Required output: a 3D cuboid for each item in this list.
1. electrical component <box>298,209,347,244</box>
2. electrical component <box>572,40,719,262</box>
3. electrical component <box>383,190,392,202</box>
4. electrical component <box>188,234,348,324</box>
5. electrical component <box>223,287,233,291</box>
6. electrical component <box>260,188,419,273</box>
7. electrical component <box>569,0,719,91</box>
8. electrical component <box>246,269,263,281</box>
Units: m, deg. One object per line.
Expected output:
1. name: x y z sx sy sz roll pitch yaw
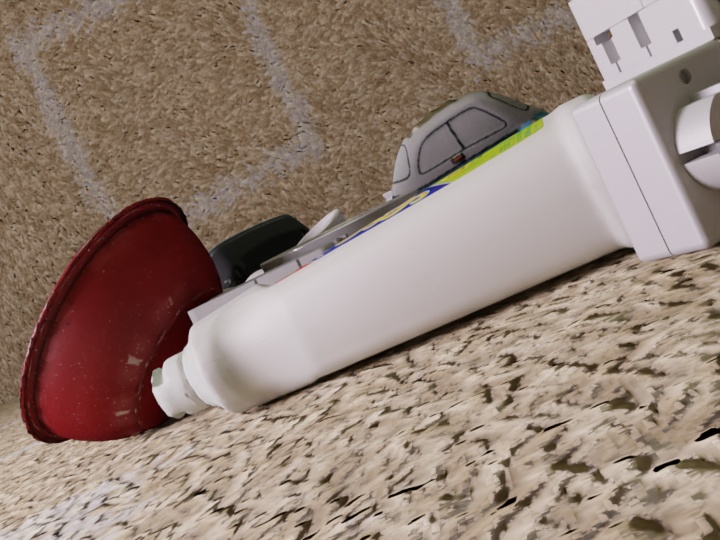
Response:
1. electrical component: -0.008 -0.004 0.743 0.044 0.065 0.044 -43 10 10
2. electrical component: 0.127 -0.046 0.385 0.047 0.065 0.077 -28 4 -25
3. electrical component: 0.076 -0.053 0.872 0.063 0.078 0.121 -3 -7 -26
4. electrical component: -0.038 0.026 0.592 0.089 0.055 0.050 -25 4 15
5. electrical component: -0.068 0.035 0.698 0.055 0.055 0.047 -29 8 -36
6. electrical component: 0.000 0.000 0.663 0.108 0.060 0.108 -26 3 2
7. electrical component: 0.199 -0.162 0.578 0.150 0.061 0.089 -27 3 -24
8. electrical component: -0.051 0.022 0.766 0.055 0.055 0.047 -28 8 -35
